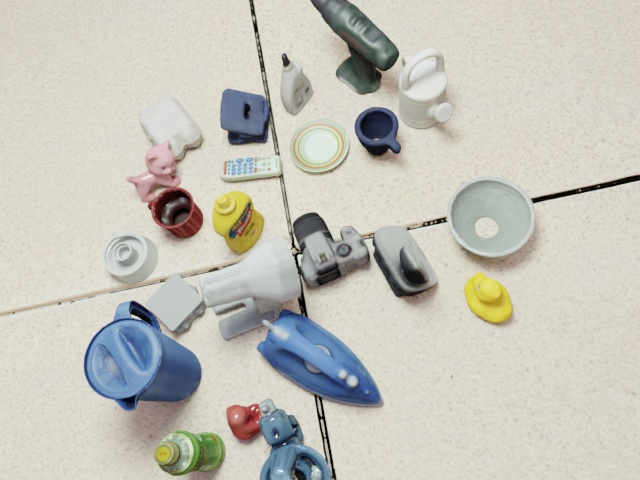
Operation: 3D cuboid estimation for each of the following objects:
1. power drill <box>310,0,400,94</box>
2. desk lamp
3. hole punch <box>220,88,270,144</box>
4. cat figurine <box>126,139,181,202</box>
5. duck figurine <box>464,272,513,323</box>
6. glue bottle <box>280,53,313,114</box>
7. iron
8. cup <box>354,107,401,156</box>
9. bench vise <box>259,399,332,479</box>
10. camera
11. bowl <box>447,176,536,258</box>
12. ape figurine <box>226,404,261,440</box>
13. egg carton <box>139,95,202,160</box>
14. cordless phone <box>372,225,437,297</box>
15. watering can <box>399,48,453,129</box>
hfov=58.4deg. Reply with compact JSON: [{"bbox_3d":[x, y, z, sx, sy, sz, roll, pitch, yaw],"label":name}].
[{"bbox_3d":[0.071,-0.416,1.223,0.229,0.208,0.076,41,81,19],"label":"power drill"},{"bbox_3d":[-0.128,0.093,1.070,0.203,0.214,0.118,-24,69,0],"label":"desk lamp"},{"bbox_3d":[-0.165,-0.278,1.271,0.101,0.091,0.108,-2,70,7],"label":"hole punch"},{"bbox_3d":[-0.360,-0.155,1.241,0.128,0.118,0.067,-33,69,-4],"label":"cat figurine"},{"bbox_3d":[0.319,0.103,1.072,0.077,0.086,0.104,-36,70,-5],"label":"duck figurine"},{"bbox_3d":[-0.060,-0.347,1.236,0.037,0.173,0.078,35,79,18],"label":"glue bottle"},{"bbox_3d":[0.003,0.221,1.045,0.257,0.141,0.119,30,77,17],"label":"iron"},{"bbox_3d":[0.130,-0.211,1.204,0.092,0.095,0.117,-39,70,-6],"label":"cup"},{"bbox_3d":[-0.068,0.375,0.959,0.121,0.220,0.207,-43,70,-7],"label":"bench vise"},{"bbox_3d":[0.010,0.004,1.142,0.143,0.101,0.136,-25,69,-1],"label":"camera"},{"bbox_3d":[0.331,-0.036,1.125,0.167,0.075,0.167,-2,70,7],"label":"bowl"},{"bbox_3d":[-0.141,0.328,1.054,0.077,0.092,0.076,25,76,16],"label":"ape figurine"},{"bbox_3d":[-0.340,-0.255,1.299,0.107,0.069,0.150,-39,70,-6],"label":"egg carton"},{"bbox_3d":[0.156,0.023,1.070,0.094,0.185,0.147,-31,69,-3],"label":"cordless phone"},{"bbox_3d":[0.216,-0.316,1.175,0.172,0.194,0.101,41,81,19],"label":"watering can"}]
